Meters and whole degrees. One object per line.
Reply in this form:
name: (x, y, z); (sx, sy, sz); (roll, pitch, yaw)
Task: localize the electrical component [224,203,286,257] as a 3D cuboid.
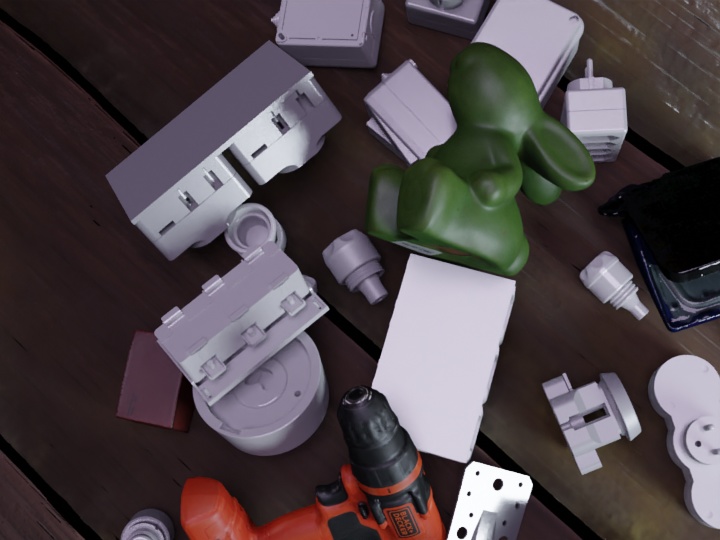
electrical component: (-0.089, -0.030, 0.926); (0.045, 0.055, 0.045); (-1, 78, 7)

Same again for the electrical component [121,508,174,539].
electrical component: (-0.175, 0.221, 0.878); (0.040, 0.078, 0.040); (0, 89, -3)

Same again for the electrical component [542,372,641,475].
electrical component: (0.188, 0.116, 0.861); (0.057, 0.058, 0.078); (-23, 76, 5)

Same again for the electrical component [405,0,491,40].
electrical component: (0.077, -0.243, 0.937); (0.066, 0.076, 0.047); (18, 81, 10)

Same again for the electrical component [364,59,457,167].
electrical component: (0.044, -0.129, 0.926); (0.061, 0.061, 0.096); (-41, 77, -2)

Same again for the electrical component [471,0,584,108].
electrical component: (0.134, -0.178, 0.927); (0.078, 0.057, 0.113); (30, 84, 12)

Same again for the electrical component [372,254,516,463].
electrical component: (0.065, 0.074, 0.882); (0.089, 0.061, 0.150); (15, 81, 10)

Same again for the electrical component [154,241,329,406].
electrical component: (-0.098, 0.038, 0.860); (0.121, 0.063, 0.079); (-39, 57, -11)

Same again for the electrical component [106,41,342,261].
electrical component: (-0.115, -0.101, 0.913); (0.186, 0.060, 0.105); (-40, 34, -2)

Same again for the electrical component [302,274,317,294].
electrical component: (-0.070, 0.018, 0.925); (0.061, 0.035, 0.035); (11, 80, 12)

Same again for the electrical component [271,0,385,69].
electrical component: (-0.031, -0.217, 0.958); (0.096, 0.061, 0.061); (5, 79, 16)

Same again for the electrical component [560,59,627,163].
electrical component: (0.193, -0.137, 0.898); (0.047, 0.083, 0.075); (-2, 79, 7)

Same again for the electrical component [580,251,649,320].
electrical component: (0.213, 0.016, 0.890); (0.035, 0.035, 0.061); (-42, 79, -2)

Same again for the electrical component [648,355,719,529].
electrical component: (0.271, 0.133, 0.838); (0.052, 0.073, 0.138); (-17, 77, 4)

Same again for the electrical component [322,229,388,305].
electrical component: (0.000, 0.000, 0.915); (0.043, 0.043, 0.062); (-34, 78, 0)

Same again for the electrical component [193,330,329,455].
electrical component: (-0.077, 0.101, 0.891); (0.108, 0.060, 0.108); (-7, 56, 11)
